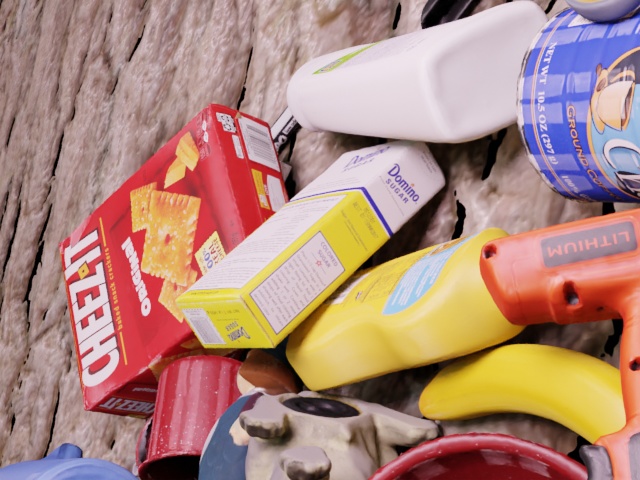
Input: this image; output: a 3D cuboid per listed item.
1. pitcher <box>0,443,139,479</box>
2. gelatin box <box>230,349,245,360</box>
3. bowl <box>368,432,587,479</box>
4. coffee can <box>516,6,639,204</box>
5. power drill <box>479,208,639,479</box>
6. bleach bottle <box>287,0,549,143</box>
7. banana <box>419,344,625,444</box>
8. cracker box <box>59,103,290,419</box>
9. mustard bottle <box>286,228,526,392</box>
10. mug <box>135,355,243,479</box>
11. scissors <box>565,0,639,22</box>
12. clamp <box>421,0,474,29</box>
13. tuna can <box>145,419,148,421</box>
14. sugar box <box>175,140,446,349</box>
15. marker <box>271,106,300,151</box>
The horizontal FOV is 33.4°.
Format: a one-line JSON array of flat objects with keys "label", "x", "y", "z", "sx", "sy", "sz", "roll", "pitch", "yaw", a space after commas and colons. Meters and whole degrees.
[{"label": "pitcher", "x": -0.207, "y": 0.241, "z": 0.826, "sx": 0.149, "sy": 0.144, "sz": 0.243, "roll": 67, "pitch": 153, "yaw": 5}, {"label": "gelatin box", "x": -0.077, "y": 0.048, "z": 0.880, "sx": 0.073, "sy": 0.030, "sz": 0.089, "roll": -58, "pitch": 34, "yaw": 18}, {"label": "bowl", "x": 0.081, "y": 0.176, "z": 0.505, "sx": 0.162, "sy": 0.055, "sz": 0.162, "roll": -8, "pitch": 67, "yaw": 20}, {"label": "coffee can", "x": 0.175, "y": -0.066, "z": 0.489, "sx": 0.141, "sy": 0.102, "sz": 0.103, "roll": 6, "pitch": 78, "yaw": 58}, {"label": "power drill", "x": 0.119, "y": 0.084, "z": 0.465, "sx": 0.184, "sy": 0.057, "sz": 0.187, "roll": -12, "pitch": 59, "yaw": 13}, {"label": "bleach bottle", "x": 0.049, "y": -0.109, "z": 0.731, "sx": 0.251, "sy": 0.102, "sz": 0.068, "roll": 14, "pitch": 127, "yaw": 65}, {"label": "banana", "x": 0.117, "y": 0.088, "z": 0.554, "sx": 0.198, "sy": 0.037, "sz": 0.069, "roll": 20, "pitch": 89, "yaw": 58}, {"label": "cracker box", "x": -0.114, "y": 0.020, "z": 0.838, "sx": 0.214, "sy": 0.072, "sz": 0.164, "roll": -37, "pitch": 54, "yaw": 31}, {"label": "mustard bottle", "x": 0.067, "y": 0.036, "z": 0.620, "sx": 0.192, "sy": 0.058, "sz": 0.096, "roll": -23, "pitch": 14, "yaw": 49}, {"label": "mug", "x": -0.091, "y": 0.141, "z": 0.789, "sx": 0.117, "sy": 0.093, "sz": 0.081, "roll": -24, "pitch": 48, "yaw": 34}, {"label": "scissors", "x": 0.114, "y": -0.145, "z": 0.538, "sx": 0.202, "sy": 0.016, "sz": 0.096, "roll": 3, "pitch": 64, "yaw": 58}, {"label": "clamp", "x": 0.139, "y": -0.227, "z": 0.696, "sx": 0.165, "sy": 0.036, "sz": 0.210, "roll": 1, "pitch": 74, "yaw": 55}, {"label": "tuna can", "x": -0.108, "y": 0.136, "z": 0.878, "sx": 0.086, "sy": 0.033, "sz": 0.086, "roll": -29, "pitch": 51, "yaw": 44}, {"label": "sugar box", "x": -0.004, "y": 0.001, "z": 0.695, "sx": 0.176, "sy": 0.048, "sz": 0.094, "roll": -39, "pitch": 17, "yaw": -29}, {"label": "marker", "x": -0.042, "y": -0.082, "z": 0.909, "sx": 0.121, "sy": 0.020, "sz": 0.020, "roll": -47, "pitch": 38, "yaw": 32}]
